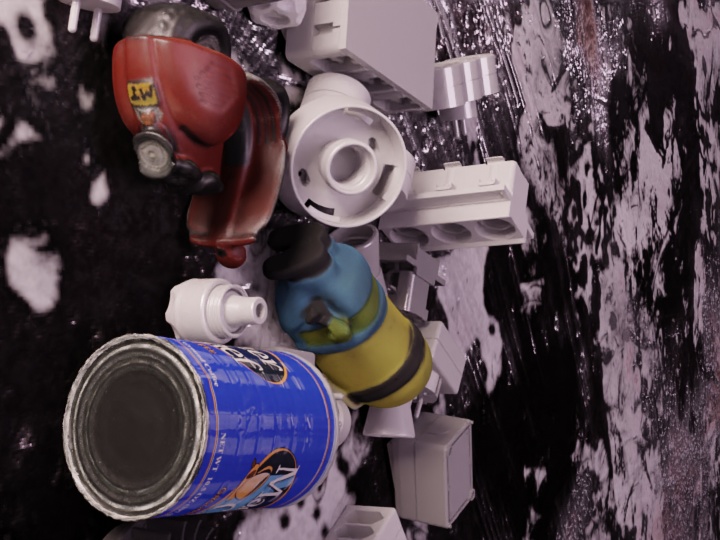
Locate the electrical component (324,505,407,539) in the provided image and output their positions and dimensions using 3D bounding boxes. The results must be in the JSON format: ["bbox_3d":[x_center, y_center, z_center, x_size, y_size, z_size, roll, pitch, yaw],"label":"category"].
[{"bbox_3d":[0.006,0.241,0.868,0.065,0.047,0.076,-49,127,-50],"label":"electrical component"}]

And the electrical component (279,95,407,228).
[{"bbox_3d":[-0.016,-0.079,0.797,0.099,0.064,0.099,-6,107,-19],"label":"electrical component"}]

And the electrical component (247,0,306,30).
[{"bbox_3d":[-0.059,-0.210,0.782,0.043,0.043,0.062,24,67,-58],"label":"electrical component"}]

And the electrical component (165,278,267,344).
[{"bbox_3d":[-0.090,0.027,0.692,0.043,0.062,0.043,6,83,-61],"label":"electrical component"}]

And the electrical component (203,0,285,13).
[{"bbox_3d":[-0.085,-0.240,0.722,0.078,0.057,0.113,28,64,-57],"label":"electrical component"}]

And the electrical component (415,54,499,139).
[{"bbox_3d":[0.093,-0.165,1.043,0.138,0.052,0.073,-30,114,-57],"label":"electrical component"}]

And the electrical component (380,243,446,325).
[{"bbox_3d":[0.038,0.013,0.946,0.081,0.042,0.063,30,66,-56],"label":"electrical component"}]

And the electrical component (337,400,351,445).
[{"bbox_3d":[-0.035,0.112,0.809,0.046,0.040,0.040,24,68,-53],"label":"electrical component"}]

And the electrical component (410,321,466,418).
[{"bbox_3d":[0.055,0.095,0.964,0.065,0.047,0.076,55,43,-44],"label":"electrical component"}]

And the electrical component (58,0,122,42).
[{"bbox_3d":[-0.152,-0.171,0.613,0.077,0.043,0.079,10,88,-64],"label":"electrical component"}]

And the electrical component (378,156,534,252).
[{"bbox_3d":[0.085,-0.056,0.950,0.078,0.121,0.063,49,45,-49],"label":"electrical component"}]

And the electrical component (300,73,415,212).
[{"bbox_3d":[-0.006,-0.086,0.861,0.138,0.052,0.073,49,47,-47],"label":"electrical component"}]

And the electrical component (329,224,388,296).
[{"bbox_3d":[0.000,0.000,0.879,0.044,0.044,0.065,-55,139,-47],"label":"electrical component"}]

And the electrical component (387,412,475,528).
[{"bbox_3d":[0.064,0.183,0.967,0.062,0.061,0.096,-34,125,-57],"label":"electrical component"}]

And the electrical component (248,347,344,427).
[{"bbox_3d":[-0.045,0.097,0.754,0.047,0.076,0.083,18,72,-59],"label":"electrical component"}]

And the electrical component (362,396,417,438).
[{"bbox_3d":[0.026,0.114,0.913,0.045,0.045,0.055,20,70,-59],"label":"electrical component"}]

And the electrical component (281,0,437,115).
[{"bbox_3d":[0.001,-0.191,0.870,0.150,0.062,0.089,20,71,-59],"label":"electrical component"}]
